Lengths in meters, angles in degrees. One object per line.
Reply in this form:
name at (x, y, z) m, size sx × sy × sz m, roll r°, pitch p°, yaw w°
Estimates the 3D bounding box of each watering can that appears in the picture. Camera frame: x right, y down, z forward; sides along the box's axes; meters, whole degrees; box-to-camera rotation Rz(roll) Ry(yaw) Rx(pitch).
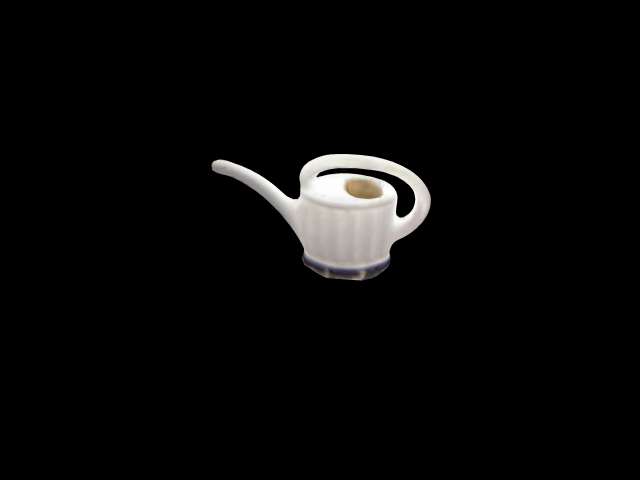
watering can at (0.003, -0.043, 0.850) m, size 0.348 × 0.219 × 0.106 m, roll 4°, pitch 35°, yaw 5°
